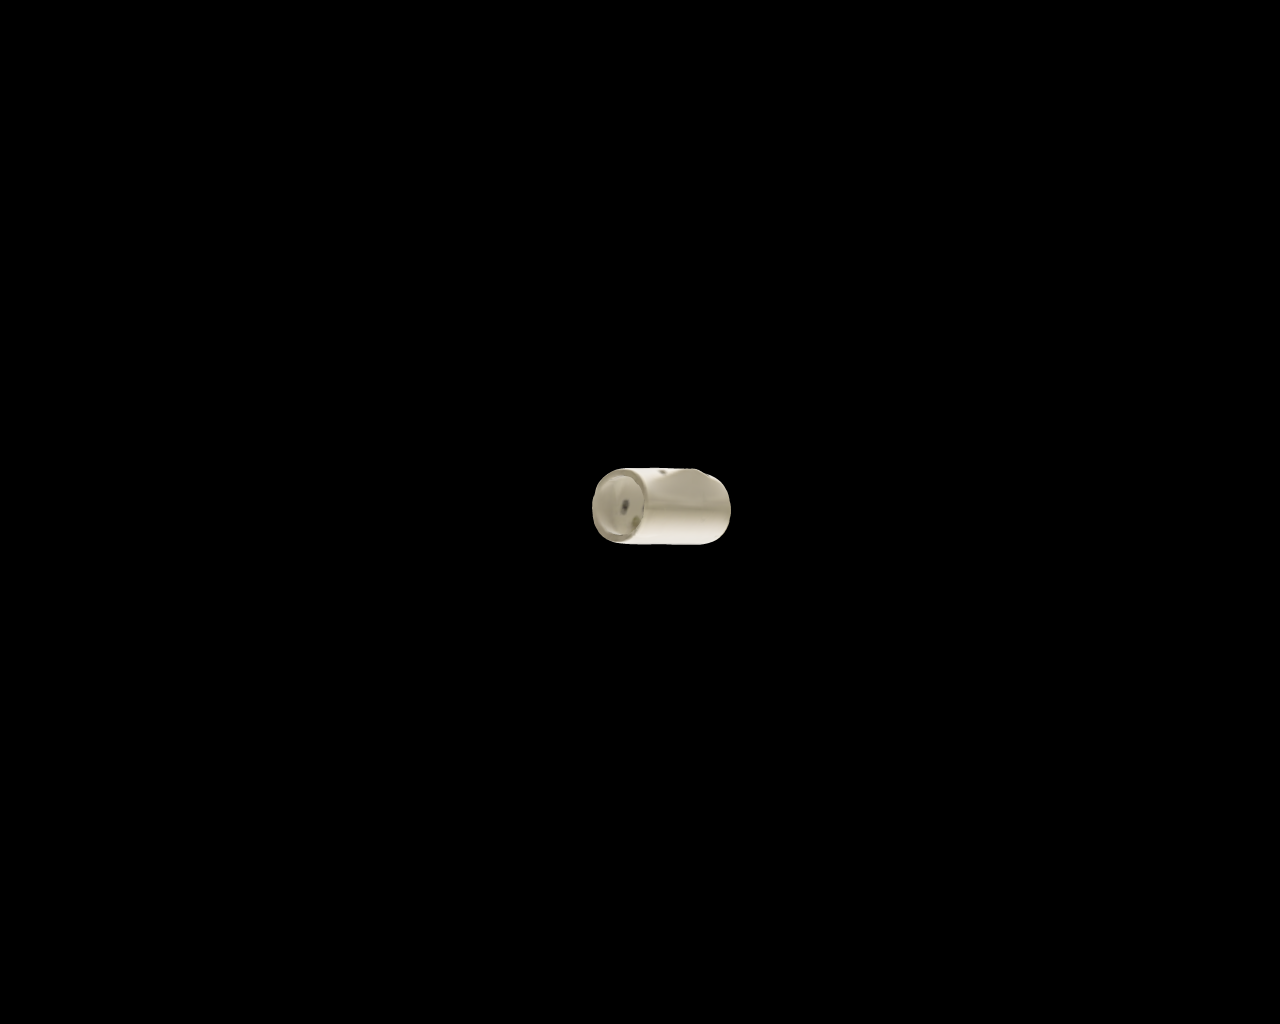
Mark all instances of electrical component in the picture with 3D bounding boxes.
[{"bbox_3d":[0.001,-0.003,0.650,0.079,0.043,0.077,-2,-3,43],"label":"electrical component"}]
